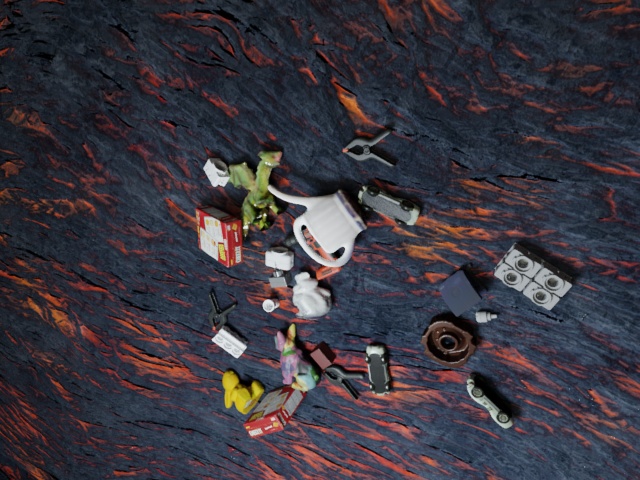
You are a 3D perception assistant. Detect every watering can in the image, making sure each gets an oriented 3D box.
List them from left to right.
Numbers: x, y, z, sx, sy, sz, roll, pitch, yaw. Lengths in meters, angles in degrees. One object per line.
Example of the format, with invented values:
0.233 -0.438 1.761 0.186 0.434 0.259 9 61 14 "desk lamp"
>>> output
0.005 -0.083 1.643 0.224 0.104 0.347 -35 93 5 "watering can"

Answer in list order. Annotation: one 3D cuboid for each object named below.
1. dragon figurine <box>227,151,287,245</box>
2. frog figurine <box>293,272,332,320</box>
-0.250 -0.155 1.785 0.404 0.123 0.245 -41 72 32 "dragon figurine"
-0.028 0.191 1.793 0.137 0.123 0.158 -6 100 -9 "frog figurine"
